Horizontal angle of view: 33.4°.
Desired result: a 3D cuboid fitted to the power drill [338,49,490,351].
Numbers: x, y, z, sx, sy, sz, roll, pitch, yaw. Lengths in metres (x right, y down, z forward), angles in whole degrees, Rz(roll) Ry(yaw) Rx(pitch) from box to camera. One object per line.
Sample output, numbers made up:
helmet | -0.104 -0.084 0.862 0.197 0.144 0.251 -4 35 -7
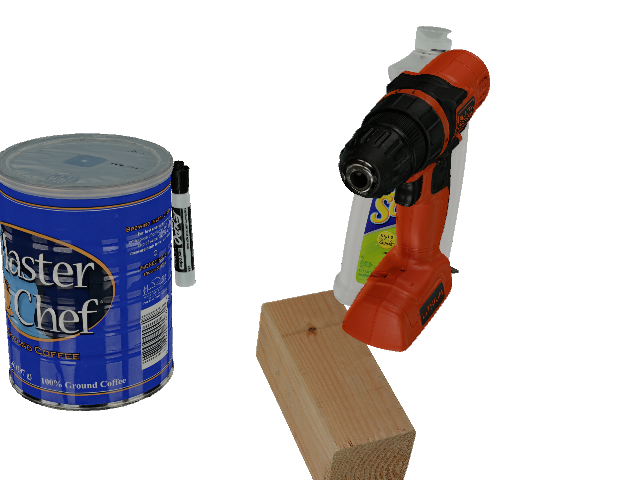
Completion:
power drill | 0.058 -0.020 0.722 0.057 0.188 0.184 21 36 20

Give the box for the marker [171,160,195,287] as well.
marker | -0.129 -0.015 0.990 0.020 0.121 0.020 0 22 0

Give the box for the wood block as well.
wood block | 0.011 0.159 1.120 0.090 0.090 0.206 -10 44 -20

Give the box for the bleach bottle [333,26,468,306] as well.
bleach bottle | 0.075 -0.063 0.945 0.102 0.251 0.068 7 19 3

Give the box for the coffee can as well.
coffee can | -0.140 0.017 0.646 0.103 0.140 0.103 2 22 -1
